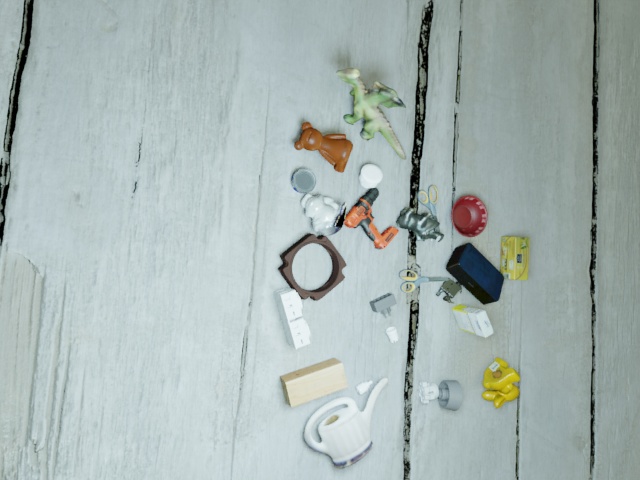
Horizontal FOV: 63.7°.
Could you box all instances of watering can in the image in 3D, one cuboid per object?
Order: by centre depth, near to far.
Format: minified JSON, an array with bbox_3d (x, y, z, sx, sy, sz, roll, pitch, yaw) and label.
[{"bbox_3d":[0.119,0.639,1.782,0.349,0.104,0.223,-25,96,-11],"label":"watering can"}]

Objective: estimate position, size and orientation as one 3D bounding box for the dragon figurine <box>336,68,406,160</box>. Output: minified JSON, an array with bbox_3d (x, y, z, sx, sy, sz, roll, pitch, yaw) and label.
[{"bbox_3d":[0.209,-0.449,1.800,0.408,0.241,0.123,39,74,-11],"label":"dragon figurine"}]

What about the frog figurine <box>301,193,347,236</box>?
[{"bbox_3d":[0.005,-0.091,1.799,0.160,0.120,0.139,16,71,18],"label":"frog figurine"}]
